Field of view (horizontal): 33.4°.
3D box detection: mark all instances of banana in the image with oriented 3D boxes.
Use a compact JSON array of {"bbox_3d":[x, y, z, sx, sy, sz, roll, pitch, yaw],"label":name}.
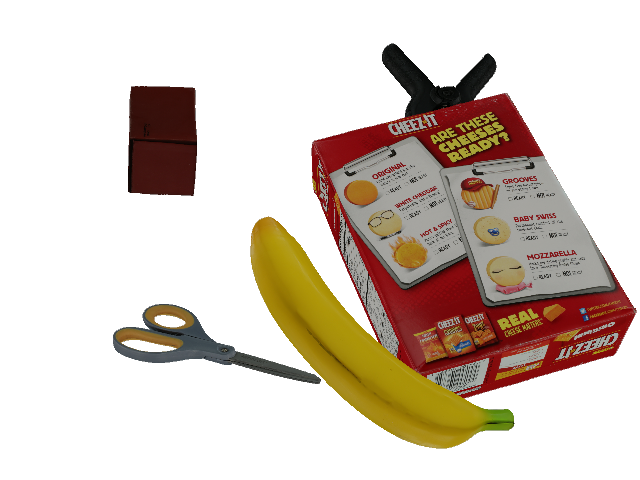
[{"bbox_3d":[0.018,0.058,0.616,0.198,0.037,0.069,41,25,17],"label":"banana"}]

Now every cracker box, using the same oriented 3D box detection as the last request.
[{"bbox_3d":[0.104,0.005,0.785,0.164,0.214,0.072,-15,-35,-12],"label":"cracker box"}]

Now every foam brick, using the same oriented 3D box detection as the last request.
[{"bbox_3d":[-0.124,-0.079,0.835,0.053,0.051,0.078,2,39,-9],"label":"foam brick"}]

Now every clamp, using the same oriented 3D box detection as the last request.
[{"bbox_3d":[0.114,-0.142,1.078,0.120,0.039,0.171,7,45,6],"label":"clamp"}]

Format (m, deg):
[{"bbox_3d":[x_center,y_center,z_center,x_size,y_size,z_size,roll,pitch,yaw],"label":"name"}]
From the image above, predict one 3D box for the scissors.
[{"bbox_3d":[-0.097,0.098,1.030,0.202,0.016,0.096,6,30,1],"label":"scissors"}]
